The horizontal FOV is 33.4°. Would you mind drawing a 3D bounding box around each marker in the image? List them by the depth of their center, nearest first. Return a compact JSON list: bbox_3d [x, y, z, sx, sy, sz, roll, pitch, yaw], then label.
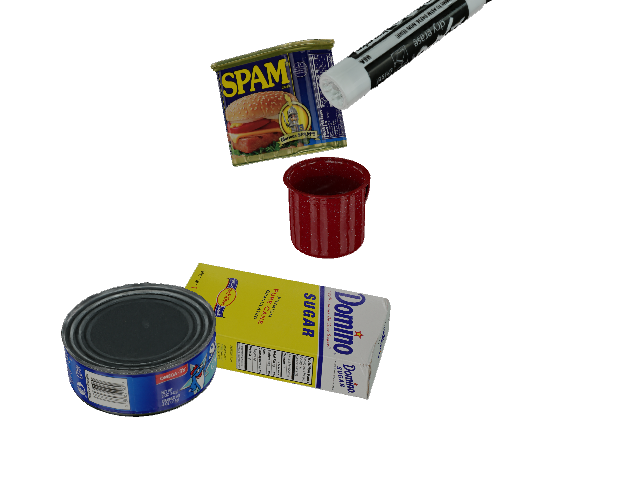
[{"bbox_3d":[0.049,-0.099,0.492,0.121,0.020,0.020,-38,16,-21],"label":"marker"}]

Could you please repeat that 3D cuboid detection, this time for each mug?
[{"bbox_3d":[0.014,-0.039,1.162,0.093,0.081,0.117,20,37,31],"label":"mug"}]

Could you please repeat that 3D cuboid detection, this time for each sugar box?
[{"bbox_3d":[-0.034,0.074,0.907,0.176,0.048,0.093,8,36,11],"label":"sugar box"}]

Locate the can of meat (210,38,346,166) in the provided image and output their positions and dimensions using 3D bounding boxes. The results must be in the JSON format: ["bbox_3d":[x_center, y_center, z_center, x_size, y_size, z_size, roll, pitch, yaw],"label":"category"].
[{"bbox_3d":[-0.032,-0.107,0.842,0.102,0.084,0.057,-7,5,38],"label":"can of meat"}]

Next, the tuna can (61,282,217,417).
[{"bbox_3d":[-0.101,0.061,0.603,0.086,0.034,0.086,0,31,0],"label":"tuna can"}]
